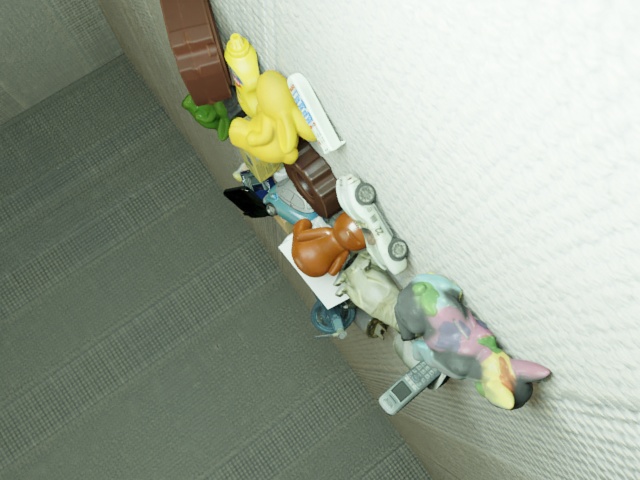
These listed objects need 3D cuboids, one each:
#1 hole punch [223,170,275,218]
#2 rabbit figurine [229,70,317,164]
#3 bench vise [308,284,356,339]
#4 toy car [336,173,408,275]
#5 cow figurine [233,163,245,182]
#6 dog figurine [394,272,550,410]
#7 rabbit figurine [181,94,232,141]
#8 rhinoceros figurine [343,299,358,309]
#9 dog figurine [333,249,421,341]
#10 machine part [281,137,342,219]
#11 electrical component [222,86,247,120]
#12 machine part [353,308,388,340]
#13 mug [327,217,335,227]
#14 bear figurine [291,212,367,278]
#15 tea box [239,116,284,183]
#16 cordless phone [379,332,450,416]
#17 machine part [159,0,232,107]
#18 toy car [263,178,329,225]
[{"bbox_3d":[-0.162,-0.119,1.356,0.142,0.092,0.115,-6,137,45],"label":"hole punch"},{"bbox_3d":[-0.084,-0.220,0.979,0.162,0.122,0.173,48,149,23],"label":"rabbit figurine"},{"bbox_3d":[0.026,0.167,1.405,0.241,0.129,0.223,-113,10,-65],"label":"bench vise"},{"bbox_3d":[0.089,-0.028,0.940,0.201,0.056,0.073,57,169,-15],"label":"toy car"},{"bbox_3d":[-0.162,-0.173,1.575,0.167,0.098,0.068,39,170,-21],"label":"cow figurine"},{"bbox_3d":[0.224,0.157,0.801,0.219,0.108,0.191,28,149,59],"label":"dog figurine"},{"bbox_3d":[-0.271,-0.343,1.419,0.170,0.121,0.159,3,122,59],"label":"rabbit figurine"},{"bbox_3d":[0.050,0.083,1.330,0.190,0.112,0.073,56,169,29],"label":"rhinoceros figurine"},{"bbox_3d":[0.135,0.112,1.118,0.190,0.121,0.172,39,-153,-11],"label":"dog figurine"},{"bbox_3d":[-0.017,-0.125,1.122,0.179,0.056,0.179,51,170,13],"label":"machine part"},{"bbox_3d":[-0.166,-0.304,1.194,0.119,0.048,0.075,-12,-106,-55],"label":"electrical component"},{"bbox_3d":[0.116,0.197,1.494,0.243,0.079,0.079,42,164,53],"label":"machine part"},{"bbox_3d":[-0.003,-0.004,1.298,0.110,0.107,0.080,48,167,24],"label":"mug"},{"bbox_3d":[0.034,-0.011,1.064,0.120,0.196,0.132,43,-150,-16],"label":"bear figurine"},{"bbox_3d":[-0.130,-0.216,1.225,0.068,0.098,0.169,51,167,20],"label":"tea box"},{"bbox_3d":[0.180,0.265,1.117,0.147,0.184,0.088,46,171,40],"label":"cordless phone"},{"bbox_3d":[-0.236,-0.382,1.044,0.201,0.087,0.201,80,175,-76],"label":"machine part"},{"bbox_3d":[-0.052,-0.095,1.256,0.162,0.109,0.102,37,143,21],"label":"toy car"}]
